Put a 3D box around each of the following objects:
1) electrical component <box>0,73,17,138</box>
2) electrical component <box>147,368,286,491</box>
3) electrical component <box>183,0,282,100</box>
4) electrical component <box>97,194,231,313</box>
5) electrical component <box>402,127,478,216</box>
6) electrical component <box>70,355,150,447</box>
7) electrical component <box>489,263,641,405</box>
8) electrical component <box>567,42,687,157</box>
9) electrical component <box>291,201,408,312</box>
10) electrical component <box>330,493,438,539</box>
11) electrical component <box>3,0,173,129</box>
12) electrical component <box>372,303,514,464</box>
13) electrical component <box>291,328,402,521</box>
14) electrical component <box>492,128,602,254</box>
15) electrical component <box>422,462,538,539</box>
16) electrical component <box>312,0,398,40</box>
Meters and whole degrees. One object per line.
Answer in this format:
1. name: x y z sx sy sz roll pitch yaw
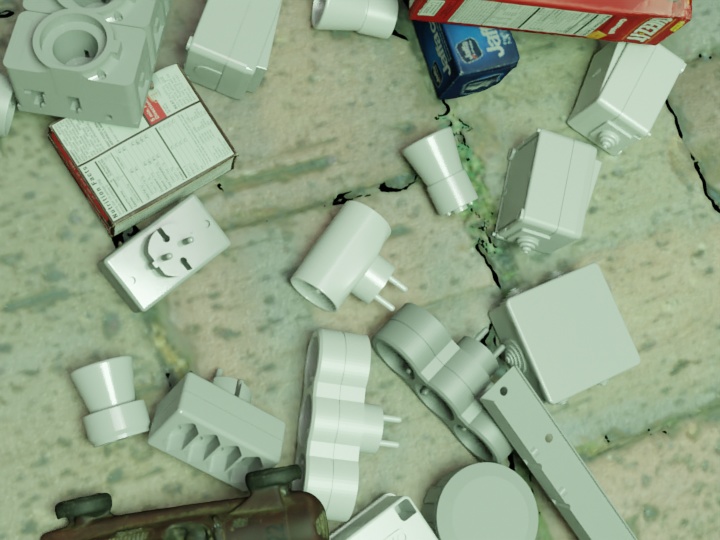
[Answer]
1. electrical component: -0.287 -0.143 0.778 0.077 0.043 0.079 13 75 -13
2. electrical component: -0.099 0.103 0.775 0.083 0.047 0.075 31 37 -20
3. electrical component: -0.093 -0.189 0.832 0.061 0.062 0.096 21 74 -11
4. electrical component: -0.137 -0.013 0.772 0.083 0.076 0.047 -40 101 -19
5. electrical component: 0.067 -0.076 0.866 0.044 0.044 0.065 -27 91 -19
6. electrical component: -0.176 0.093 0.759 0.045 0.045 0.055 -15 83 -18
7. electrical component: 0.161 0.053 0.860 0.100 0.048 0.099 -22 85 -19
8. electrical component: 0.219 -0.146 0.911 0.061 0.062 0.096 33 72 -7
9. electrical component: 0.000 0.000 0.828 0.079 0.043 0.077 37 71 -6
10. electrical component: 0.015 0.235 0.776 0.109 0.056 0.108 -33 89 -19
11. electrical component: -0.191 -0.188 0.780 0.089 0.061 0.150 9 64 -1
12. electrical component: 0.082 0.076 0.831 0.138 0.052 0.074 47 71 -2
13. electrical component: -0.005 0.116 0.798 0.074 0.052 0.138 9 75 -13
14. electrical component: 0.152 -0.056 0.873 0.061 0.062 0.096 17 75 -12
15. electrical component: 0.089 0.186 0.810 0.080 0.051 0.080 3 78 -15
16. electrical component: -0.002 -0.211 0.874 0.065 0.044 0.044 9 76 -19
